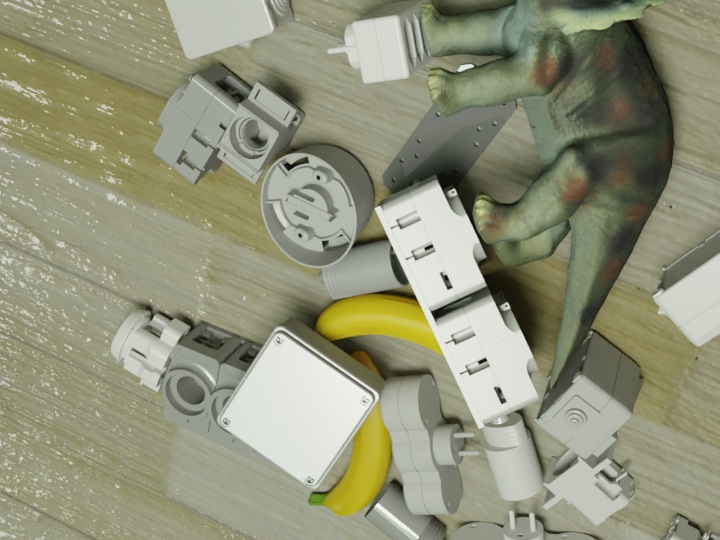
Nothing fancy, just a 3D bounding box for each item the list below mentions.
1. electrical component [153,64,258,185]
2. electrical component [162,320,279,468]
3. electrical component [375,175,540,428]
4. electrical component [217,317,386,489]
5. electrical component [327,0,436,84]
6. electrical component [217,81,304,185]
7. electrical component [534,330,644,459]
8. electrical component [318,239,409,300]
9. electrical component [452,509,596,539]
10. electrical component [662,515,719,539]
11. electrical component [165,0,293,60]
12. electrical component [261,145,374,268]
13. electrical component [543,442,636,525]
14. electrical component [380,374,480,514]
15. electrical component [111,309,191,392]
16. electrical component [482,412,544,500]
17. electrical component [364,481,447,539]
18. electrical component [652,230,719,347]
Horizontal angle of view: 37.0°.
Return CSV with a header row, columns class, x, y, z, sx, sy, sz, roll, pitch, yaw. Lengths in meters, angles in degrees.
class,x,y,z,sx,sy,sz,roll,pitch,yaw
electrical component,-0.138,-0.130,0.941,0.056,0.050,0.089,38,122,3
electrical component,-0.109,0.124,1.035,0.150,0.061,0.089,20,119,14
electrical component,0.081,0.018,0.861,0.060,0.105,0.186,-25,95,6
electrical component,-0.051,0.116,0.948,0.109,0.056,0.108,34,103,3
electrical component,0.012,-0.177,0.837,0.076,0.083,0.047,-3,111,24
electrical component,-0.082,-0.120,0.914,0.042,0.064,0.081,37,122,3
electrical component,0.189,0.107,0.881,0.061,0.096,0.061,37,121,0
electrical component,0.000,0.000,0.945,0.081,0.043,0.043,-11,108,27
electrical component,0.151,0.252,0.987,0.138,0.052,0.073,1,113,23
electrical component,0.291,0.250,0.933,0.064,0.042,0.081,27,119,12
electrical component,-0.111,-0.231,0.886,0.100,0.048,0.099,-11,108,27
electrical component,-0.038,-0.057,0.923,0.099,0.064,0.099,9,116,19
electrical component,0.202,0.185,0.942,0.064,0.042,0.081,43,122,-2
electrical component,0.072,0.159,0.980,0.074,0.052,0.138,-7,109,25
electrical component,-0.207,0.074,1.058,0.057,0.058,0.078,29,121,6
electrical component,0.133,0.159,0.959,0.043,0.043,0.081,-11,107,27
electrical component,0.049,0.246,1.033,0.081,0.043,0.043,38,122,3
electrical component,0.273,0.014,0.824,0.061,0.061,0.096,48,122,-2
